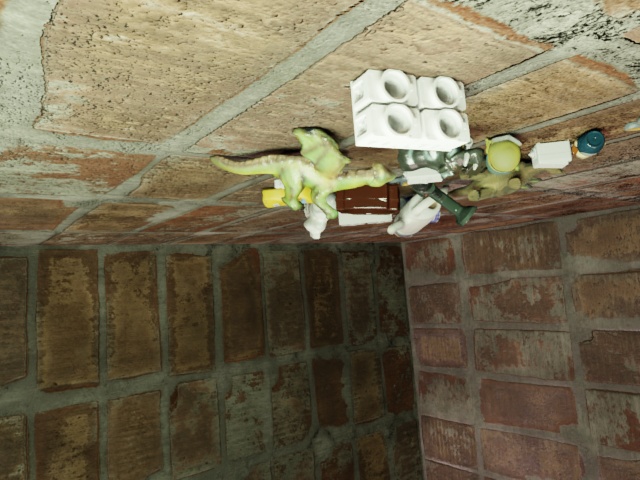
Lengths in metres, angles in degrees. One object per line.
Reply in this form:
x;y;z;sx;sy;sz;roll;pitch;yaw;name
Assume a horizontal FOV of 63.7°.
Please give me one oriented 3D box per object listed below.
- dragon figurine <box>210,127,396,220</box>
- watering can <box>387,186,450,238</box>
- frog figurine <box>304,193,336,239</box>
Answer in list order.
-0.036;-0.173;1.131;0.410;0.125;0.237;16;147;-8;dragon figurine
0.316;-0.079;1.792;0.352;0.105;0.220;-33;169;-29;watering can
0.005;-0.086;1.702;0.123;0.160;0.136;-4;173;-8;frog figurine
